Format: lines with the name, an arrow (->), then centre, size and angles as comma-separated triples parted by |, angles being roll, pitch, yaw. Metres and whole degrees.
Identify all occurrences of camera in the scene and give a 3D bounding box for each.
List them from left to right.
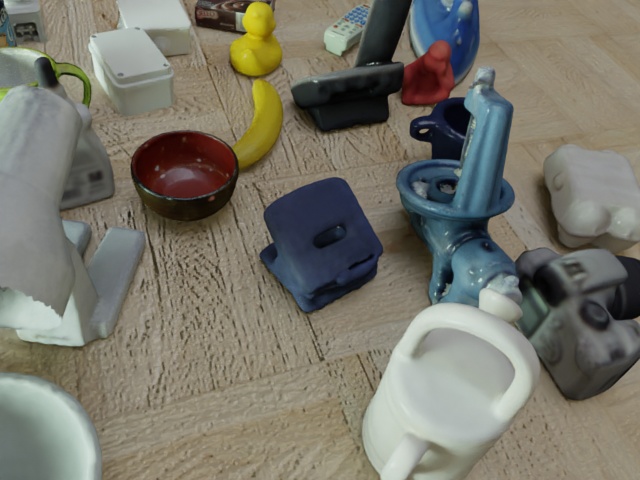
camera -> 0.278, 0.064, 0.571 | 0.137, 0.101, 0.143 | -10, 52, -18

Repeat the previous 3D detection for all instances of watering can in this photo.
watering can -> 0.100, 0.107, 0.439 | 0.101, 0.194, 0.173 | 15, 49, 3

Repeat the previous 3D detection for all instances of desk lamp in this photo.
desk lamp -> -0.230, 0.001, 0.459 | 0.118, 0.213, 0.203 | 8, 49, -3

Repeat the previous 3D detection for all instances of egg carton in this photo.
egg carton -> 0.332, -0.054, 0.703 | 0.107, 0.069, 0.150 | 8, 49, -3

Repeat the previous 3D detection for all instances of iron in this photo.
iron -> 0.215, -0.369, 0.906 | 0.118, 0.141, 0.258 | 8, 49, -3

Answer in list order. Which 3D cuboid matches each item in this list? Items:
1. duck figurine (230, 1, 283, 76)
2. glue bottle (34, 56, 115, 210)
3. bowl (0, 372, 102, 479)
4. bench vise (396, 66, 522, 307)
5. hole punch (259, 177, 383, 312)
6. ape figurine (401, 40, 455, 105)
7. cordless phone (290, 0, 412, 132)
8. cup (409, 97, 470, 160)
duck figurine -> -0.090, -0.296, 0.825 | 0.077, 0.086, 0.104 | 14, 49, 2
glue bottle -> -0.256, -0.105, 0.573 | 0.078, 0.173, 0.037 | -19, 55, -24
bowl -> -0.233, 0.182, 0.395 | 0.167, 0.075, 0.167 | 5, 49, -6
bench vise -> 0.160, -0.040, 0.560 | 0.122, 0.220, 0.207 | -20, 56, -25
hole punch -> 0.005, 0.002, 0.582 | 0.109, 0.091, 0.101 | -27, 59, -29
ape figurine -> 0.160, -0.242, 0.819 | 0.077, 0.092, 0.076 | 32, 52, 17
cordless phone -> 0.044, -0.243, 0.737 | 0.148, 0.185, 0.094 | -19, 55, -24
cup -> 0.160, -0.114, 0.707 | 0.118, 0.095, 0.091 | -2, 50, -12
